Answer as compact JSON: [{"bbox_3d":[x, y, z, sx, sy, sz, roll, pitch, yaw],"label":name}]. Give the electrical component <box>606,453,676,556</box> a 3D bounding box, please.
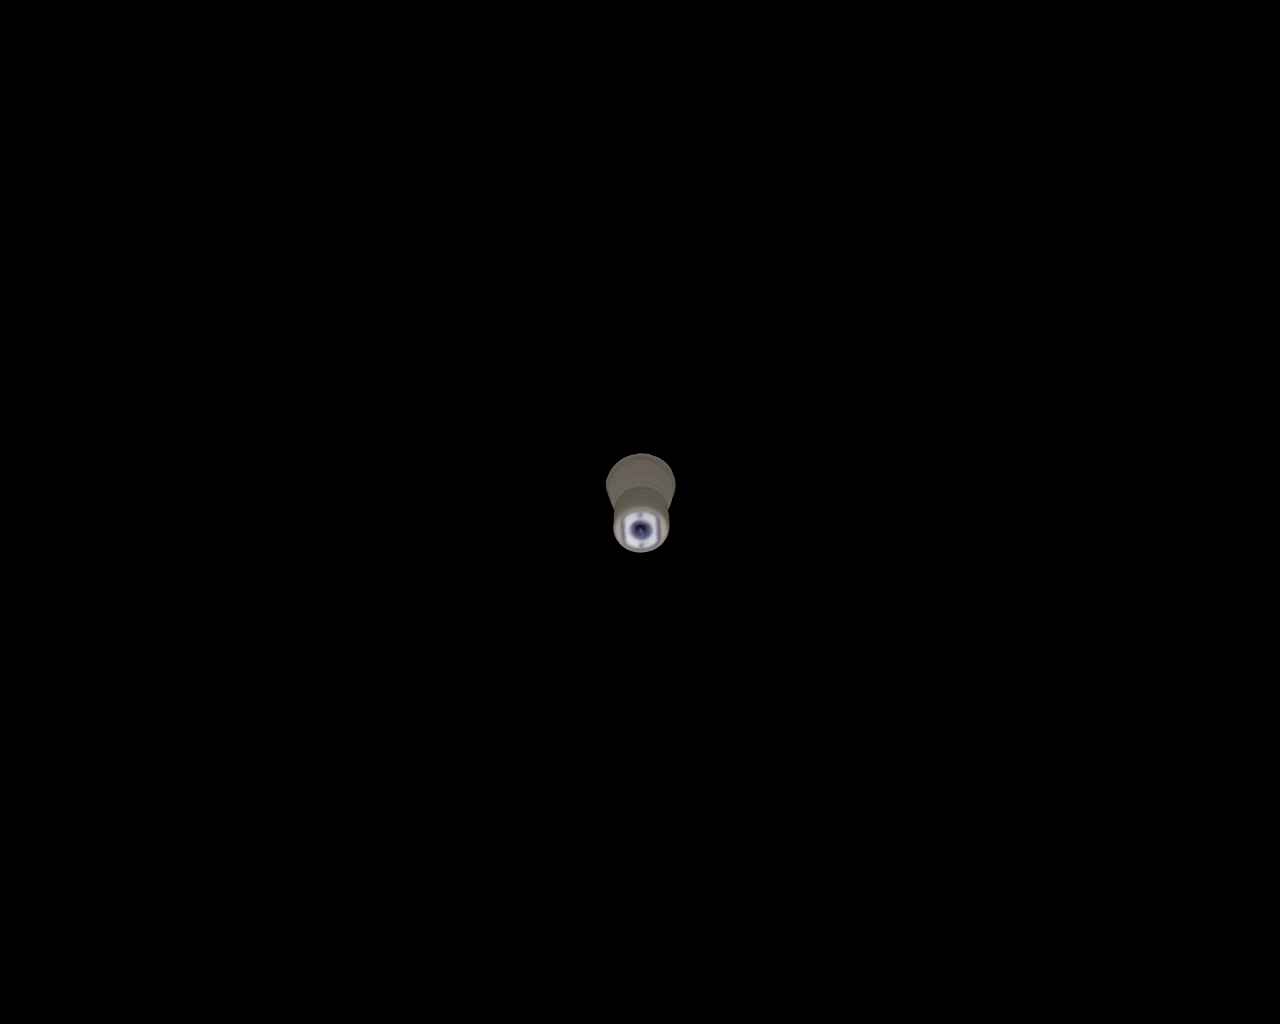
[{"bbox_3d":[0.001,-0.003,0.650,0.044,0.044,0.065,0,28,0],"label":"electrical component"}]
